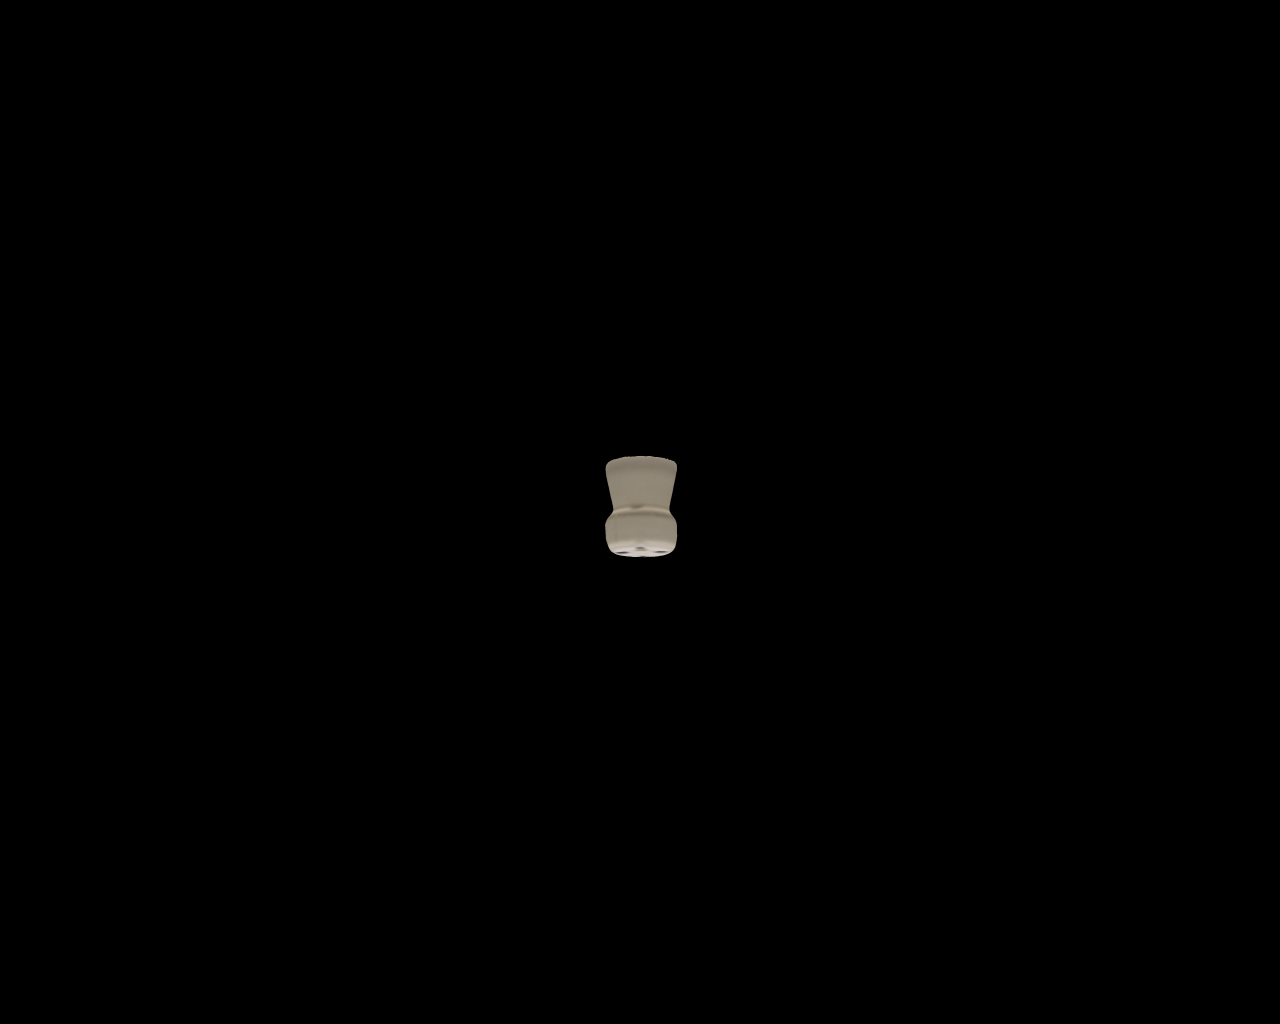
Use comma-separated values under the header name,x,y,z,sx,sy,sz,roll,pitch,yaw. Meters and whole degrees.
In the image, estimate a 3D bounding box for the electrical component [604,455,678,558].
name,x,y,z,sx,sy,sz,roll,pitch,yaw
electrical component,0.001,-0.003,0.650,0.045,0.055,0.045,0,-11,0
